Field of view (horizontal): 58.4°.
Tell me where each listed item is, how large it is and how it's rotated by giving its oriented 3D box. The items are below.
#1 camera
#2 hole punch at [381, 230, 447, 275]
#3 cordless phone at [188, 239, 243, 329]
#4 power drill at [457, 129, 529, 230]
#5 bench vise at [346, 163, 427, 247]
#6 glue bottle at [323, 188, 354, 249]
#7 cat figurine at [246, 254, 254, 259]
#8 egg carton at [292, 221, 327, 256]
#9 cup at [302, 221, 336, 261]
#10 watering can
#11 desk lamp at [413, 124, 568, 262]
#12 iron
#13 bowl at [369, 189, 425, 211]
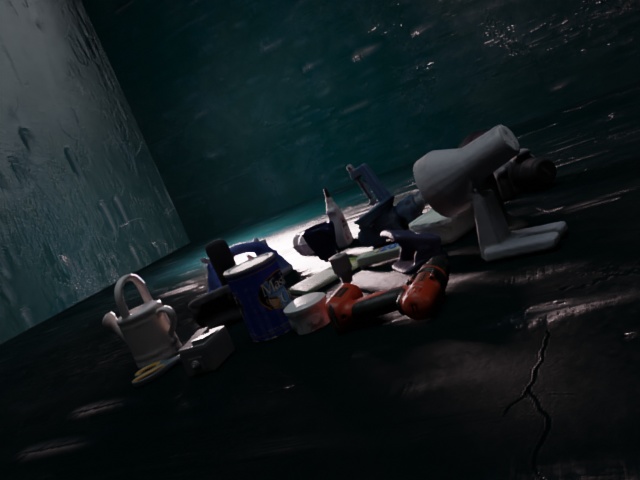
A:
[{"bbox_3d":[0.485,-0.164,1.377,0.143,0.101,0.136,-24,9,-12],"label":"camera"},{"bbox_3d":[0.183,0.007,1.127,0.101,0.091,0.108,-24,9,-9],"label":"hole punch"},{"bbox_3d":[-0.237,0.100,1.287,0.148,0.185,0.094,-24,9,-11],"label":"cordless phone"},{"bbox_3d":[0.327,-0.113,1.108,0.075,0.208,0.229,-22,9,1],"label":"power drill"},{"bbox_3d":[0.161,-0.102,1.409,0.207,0.220,0.122,-19,10,20],"label":"bench vise"},{"bbox_3d":[0.044,-0.066,1.627,0.037,0.173,0.078,-19,10,19],"label":"glue bottle"},{"bbox_3d":[-0.148,0.083,1.391,0.067,0.118,0.127,-26,10,-23],"label":"cat figurine"},{"bbox_3d":[-0.010,-0.007,1.745,0.150,0.069,0.107,-27,10,-25],"label":"egg carton"},{"bbox_3d":[0.014,0.005,1.531,0.092,0.095,0.117,-26,10,-23],"label":"cup"},{"bbox_3d":[-0.383,0.168,1.210,0.173,0.194,0.101,-22,9,3],"label":"watering can"},{"bbox_3d":[0.285,-0.077,0.983,0.202,0.213,0.118,-15,12,37],"label":"desk lamp"},{"bbox_3d":[-0.193,0.066,1.521,0.259,0.141,0.118,-29,11,-36],"label":"iron"},{"bbox_3d":[0.224,-0.078,1.583,0.167,0.075,0.167,-22,9,4],"label":"bowl"}]
